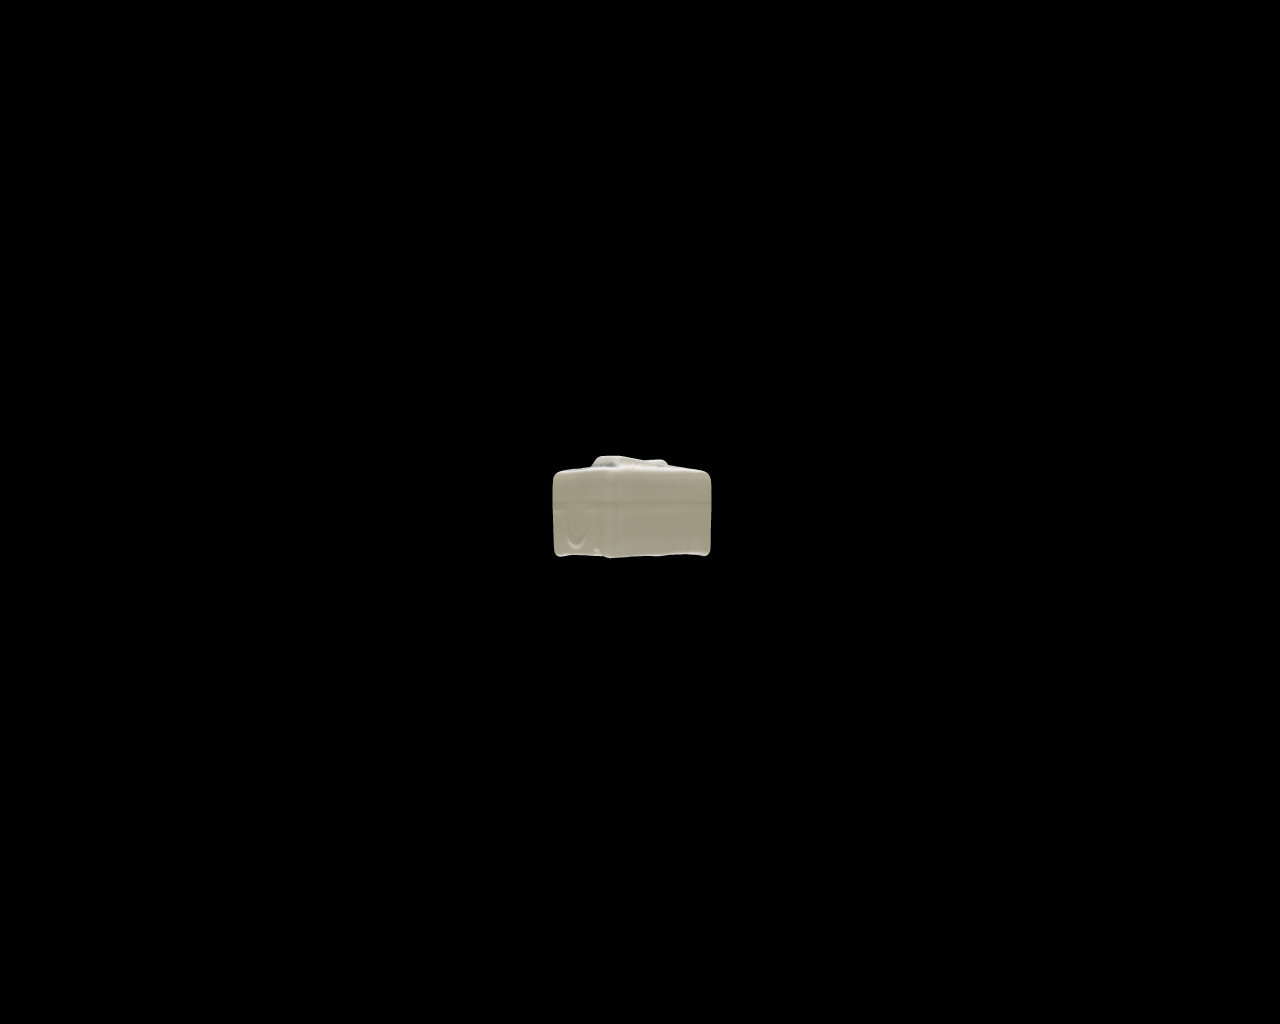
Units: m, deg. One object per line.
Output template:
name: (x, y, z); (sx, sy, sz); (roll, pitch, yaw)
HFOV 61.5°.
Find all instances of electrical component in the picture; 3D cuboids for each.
electrical component: (0.001, -0.003, 0.650); (0.096, 0.061, 0.061); (0, 0, -37)
